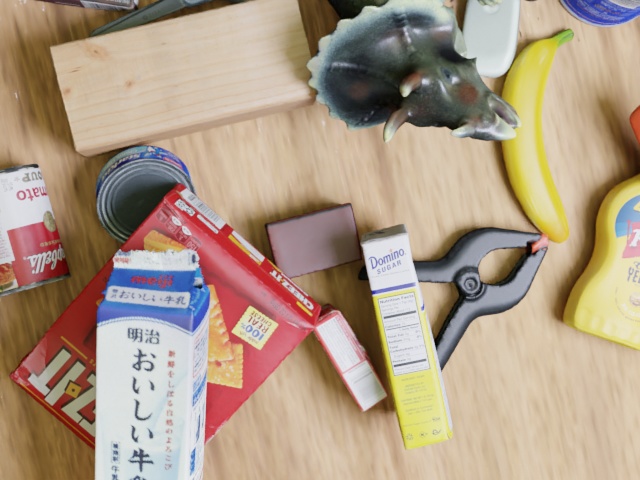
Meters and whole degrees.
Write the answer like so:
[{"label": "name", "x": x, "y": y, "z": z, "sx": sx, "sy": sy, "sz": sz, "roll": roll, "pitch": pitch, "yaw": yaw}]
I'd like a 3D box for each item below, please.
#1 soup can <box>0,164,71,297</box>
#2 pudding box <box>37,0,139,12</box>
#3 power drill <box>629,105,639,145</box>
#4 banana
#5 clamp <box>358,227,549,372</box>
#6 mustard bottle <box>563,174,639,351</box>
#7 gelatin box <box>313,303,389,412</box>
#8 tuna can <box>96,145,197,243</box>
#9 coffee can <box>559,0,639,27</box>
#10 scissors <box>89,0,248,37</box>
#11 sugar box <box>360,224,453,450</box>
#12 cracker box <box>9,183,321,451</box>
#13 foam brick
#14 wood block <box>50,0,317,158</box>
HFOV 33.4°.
[{"label": "soup can", "x": -0.260, "y": -0.008, "z": 0.913, "sx": 0.068, "sy": 0.068, "sz": 0.102, "roll": -15, "pitch": 92, "yaw": -5}, {"label": "pudding box", "x": -0.209, "y": -0.250, "z": 0.927, "sx": 0.113, "sy": 0.039, "sz": 0.090, "roll": 8, "pitch": 90, "yaw": -6}, {"label": "power drill", "x": 0.365, "y": -0.113, "z": 0.942, "sx": 0.187, "sy": 0.057, "sz": 0.184, "roll": -21, "pitch": 84, "yaw": -26}, {"label": "banana", "x": 0.196, "y": -0.096, "z": 0.966, "sx": 0.069, "sy": 0.037, "sz": 0.198, "roll": 2, "pitch": 91, "yaw": -4}, {"label": "clamp", "x": 0.132, "y": 0.051, "z": 0.964, "sx": 0.171, "sy": 0.039, "sz": 0.120, "roll": -21, "pitch": 99, "yaw": 2}, {"label": "mustard bottle", "x": 0.295, "y": 0.002, "z": 0.966, "sx": 0.096, "sy": 0.058, "sz": 0.191, "roll": 19, "pitch": 89, "yaw": -6}, {"label": "gelatin box", "x": 0.023, "y": 0.101, "z": 0.937, "sx": 0.030, "sy": 0.073, "sz": 0.089, "roll": -31, "pitch": 93, "yaw": -4}, {"label": "tuna can", "x": -0.150, "y": -0.038, "z": 0.922, "sx": 0.086, "sy": 0.034, "sz": 0.086, "roll": -7, "pitch": 120, "yaw": -12}, {"label": "coffee can", "x": 0.269, "y": -0.247, "z": 0.917, "sx": 0.102, "sy": 0.140, "sz": 0.103, "roll": 0, "pitch": 91, "yaw": -5}, {"label": "scissors", "x": -0.110, "y": -0.232, "z": 0.927, "sx": 0.201, "sy": 0.016, "sz": 0.096, "roll": -12, "pitch": 84, "yaw": -18}, {"label": "sugar box", "x": 0.072, "y": 0.078, "z": 0.903, "sx": 0.048, "sy": 0.093, "sz": 0.176, "roll": -15, "pitch": 94, "yaw": 4}, {"label": "cracker box", "x": -0.130, "y": 0.086, "z": 0.900, "sx": 0.164, "sy": 0.072, "sz": 0.214, "roll": 42, "pitch": 103, "yaw": -4}, {"label": "foam brick", "x": -0.006, "y": 0.001, "z": 0.943, "sx": 0.078, "sy": 0.053, "sz": 0.051, "roll": -15, "pitch": 92, "yaw": -3}, {"label": "wood block", "x": -0.113, "y": -0.138, "z": 0.912, "sx": 0.206, "sy": 0.091, "sz": 0.090, "roll": -14, "pitch": 92, "yaw": -5}]
